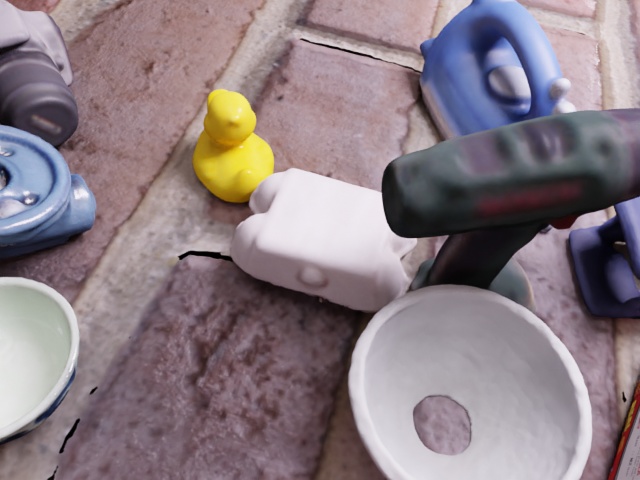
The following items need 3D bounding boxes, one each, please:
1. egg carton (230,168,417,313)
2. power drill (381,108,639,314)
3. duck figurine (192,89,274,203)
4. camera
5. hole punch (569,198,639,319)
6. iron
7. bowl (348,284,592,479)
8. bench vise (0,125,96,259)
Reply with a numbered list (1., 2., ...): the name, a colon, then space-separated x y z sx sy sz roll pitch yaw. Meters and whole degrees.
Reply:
1. egg carton: 0.004 0.002 0.487 0.150 0.069 0.107 16 54 4
2. power drill: 0.152 -0.012 0.429 0.230 0.208 0.075 -5 55 -10
3. duck figurine: -0.082 -0.094 0.535 0.078 0.086 0.104 -15 58 -17
4. camera: -0.300 -0.151 0.539 0.143 0.101 0.136 -27 62 -23
5. hole punch: 0.289 0.009 0.503 0.101 0.091 0.108 5 54 -3
6. iron: 0.196 -0.150 0.574 0.119 0.141 0.258 -10 57 -14
7. bowl: 0.098 0.120 0.411 0.167 0.075 0.167 3 54 -4
8. bench vise: -0.269 -0.034 0.386 0.121 0.220 0.208 34 58 17
